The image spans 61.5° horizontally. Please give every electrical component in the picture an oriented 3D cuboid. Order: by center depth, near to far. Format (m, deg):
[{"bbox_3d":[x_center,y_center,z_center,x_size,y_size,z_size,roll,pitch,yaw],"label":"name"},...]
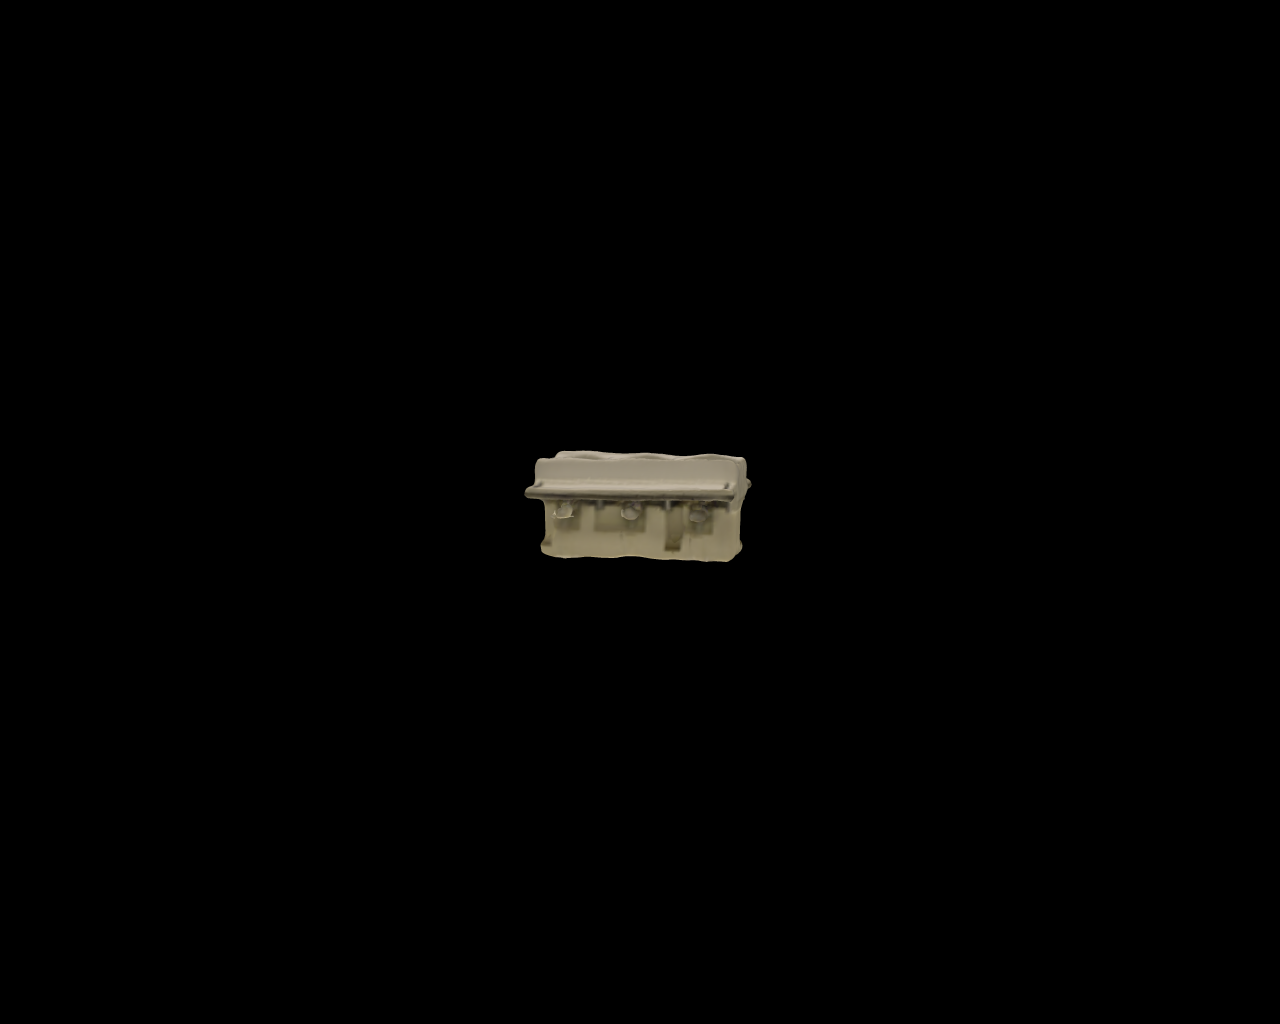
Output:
[{"bbox_3d":[0.001,-0.003,0.650,0.121,0.063,0.079,2,8,14],"label":"electrical component"}]
